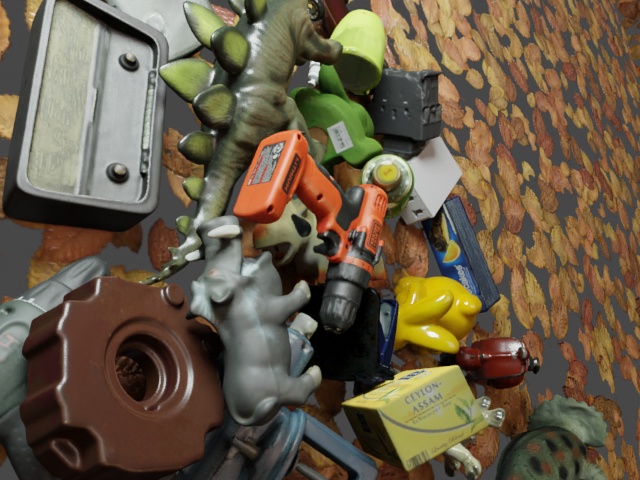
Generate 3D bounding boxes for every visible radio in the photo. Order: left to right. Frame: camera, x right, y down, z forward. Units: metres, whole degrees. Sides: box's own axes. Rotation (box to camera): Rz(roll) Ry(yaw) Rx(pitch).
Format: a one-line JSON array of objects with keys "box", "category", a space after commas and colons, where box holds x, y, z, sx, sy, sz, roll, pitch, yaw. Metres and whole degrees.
[{"box": [-0.230, -0.127, 0.546, 0.131, 0.073, 0.229, 14, 67, -39], "category": "radio"}]

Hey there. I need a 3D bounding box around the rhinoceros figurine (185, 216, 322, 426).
[{"box": [-0.069, 0.071, 0.491, 0.112, 0.073, 0.190, -1, 69, -38], "category": "rhinoceros figurine"}]

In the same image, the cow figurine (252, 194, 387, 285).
[{"box": [-0.001, -0.002, 0.707, 0.195, 0.085, 0.127, 2, 78, -41], "category": "cow figurine"}]

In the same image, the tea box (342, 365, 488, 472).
[{"box": [0.094, 0.189, 0.585, 0.098, 0.169, 0.068, -23, 79, -17], "category": "tea box"}]

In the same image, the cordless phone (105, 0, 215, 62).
[{"box": [-0.156, -0.298, 0.604, 0.146, 0.184, 0.089, 59, 41, -9], "category": "cordless phone"}]

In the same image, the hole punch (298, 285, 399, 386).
[{"box": [0.036, 0.117, 0.672, 0.092, 0.142, 0.115, 22, 72, -66], "category": "hole punch"}]

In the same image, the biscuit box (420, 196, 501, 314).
[{"box": [0.244, 0.030, 0.940, 0.063, 0.059, 0.202, -21, 89, -46], "category": "biscuit box"}]

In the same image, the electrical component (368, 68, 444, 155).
[{"box": [0.138, -0.210, 0.877, 0.058, 0.115, 0.134, -20, 117, -40], "category": "electrical component"}]

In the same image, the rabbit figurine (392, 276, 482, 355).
[{"box": [0.134, 0.120, 0.760, 0.173, 0.162, 0.121, -6, 91, -26], "category": "rabbit figurine"}]

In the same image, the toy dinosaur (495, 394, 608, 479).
[{"box": [0.368, 0.380, 0.892, 0.405, 0.131, 0.192, -4, 65, -39], "category": "toy dinosaur"}]

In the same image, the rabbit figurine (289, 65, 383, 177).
[{"box": [0.018, -0.167, 0.791, 0.159, 0.121, 0.170, 57, 27, -2], "category": "rabbit figurine"}]

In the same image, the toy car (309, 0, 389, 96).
[{"box": [0.042, -0.333, 0.894, 0.089, 0.053, 0.202, -45, 110, -31], "category": "toy car"}]

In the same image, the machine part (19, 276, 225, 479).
[{"box": [-0.155, 0.114, 0.448, 0.179, 0.056, 0.179, 39, 35, -34], "category": "machine part"}]

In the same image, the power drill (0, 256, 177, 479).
[{"box": [-0.214, 0.144, 0.456, 0.207, 0.086, 0.232, 61, 37, -13], "category": "power drill"}]

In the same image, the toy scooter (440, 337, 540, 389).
[{"box": [0.298, 0.197, 0.875, 0.183, 0.135, 0.075, 20, 60, -38], "category": "toy scooter"}]

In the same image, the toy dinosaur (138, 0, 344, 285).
[{"box": [-0.082, -0.156, 0.605, 0.198, 0.105, 0.471, 33, 62, -50], "category": "toy dinosaur"}]

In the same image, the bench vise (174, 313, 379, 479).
[{"box": [-0.027, 0.203, 0.567, 0.240, 0.129, 0.223, 36, 59, -6], "category": "bench vise"}]

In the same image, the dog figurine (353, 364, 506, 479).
[{"box": [0.134, 0.231, 0.755, 0.191, 0.172, 0.121, 28, 69, 5], "category": "dog figurine"}]
